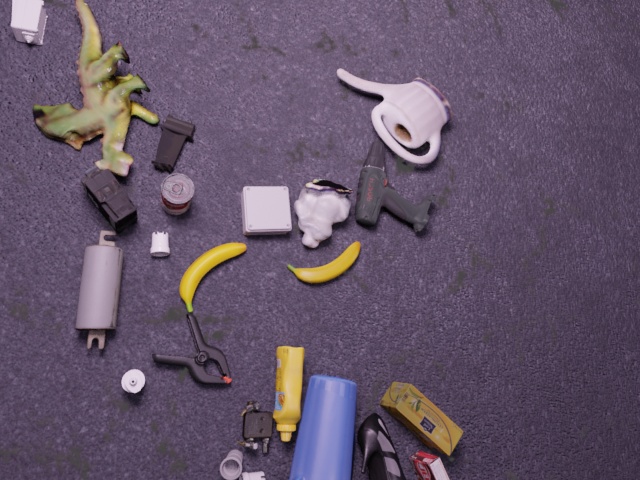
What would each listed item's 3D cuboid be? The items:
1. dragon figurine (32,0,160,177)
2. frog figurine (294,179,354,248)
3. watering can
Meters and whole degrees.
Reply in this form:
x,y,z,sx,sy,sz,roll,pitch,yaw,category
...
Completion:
x,y,z,sx,sy,sz,roll,pitch,yaw,category
-0.517,-0.319,1.140,0.245,0.121,0.411,-34,87,-15,dragon figurine
0.004,-0.063,1.257,0.137,0.124,0.157,2,112,-27,frog figurine
0.218,-0.367,1.395,0.227,0.103,0.347,-39,90,-24,watering can
